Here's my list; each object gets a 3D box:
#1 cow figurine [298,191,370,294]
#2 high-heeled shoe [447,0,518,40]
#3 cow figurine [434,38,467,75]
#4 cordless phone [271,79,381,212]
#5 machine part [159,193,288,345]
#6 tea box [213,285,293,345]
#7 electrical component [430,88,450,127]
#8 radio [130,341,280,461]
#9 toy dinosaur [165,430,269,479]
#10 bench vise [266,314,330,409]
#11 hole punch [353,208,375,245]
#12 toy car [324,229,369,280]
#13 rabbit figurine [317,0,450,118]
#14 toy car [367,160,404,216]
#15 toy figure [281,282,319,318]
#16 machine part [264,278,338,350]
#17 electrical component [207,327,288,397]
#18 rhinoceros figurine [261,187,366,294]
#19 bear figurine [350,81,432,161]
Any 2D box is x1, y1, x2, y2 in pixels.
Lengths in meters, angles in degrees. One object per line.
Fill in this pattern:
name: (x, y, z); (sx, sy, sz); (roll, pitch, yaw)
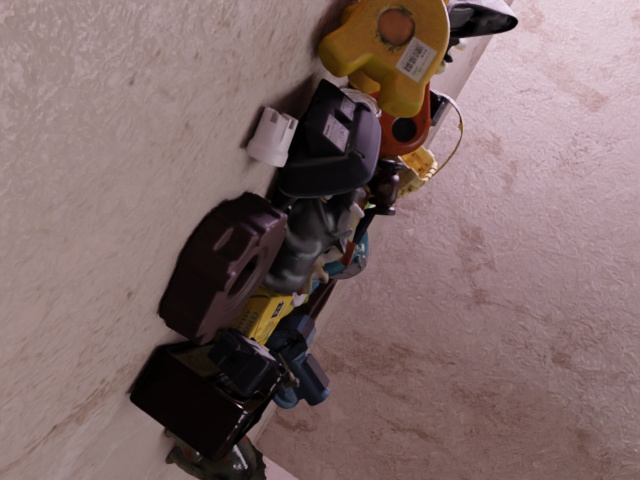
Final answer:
cow figurine: (-0.002, -0.003, 0.889); (0.085, 0.127, 0.195); (92, 16, -69)
high-heeled shoe: (0.243, -0.356, 0.902); (0.249, 0.145, 0.086); (-54, 169, -40)
cow figurine: (0.250, -0.398, 1.052); (0.098, 0.068, 0.167); (-39, 156, -51)
cordless phone: (-0.018, -0.072, 0.608); (0.184, 0.088, 0.147); (-45, -160, 38)
machine part: (-0.101, 0.032, 0.599); (0.179, 0.056, 0.179); (-56, 172, -12)
tea box: (-0.103, 0.108, 0.802); (0.098, 0.068, 0.169); (-58, 170, 1)
electrical component: (0.161, -0.244, 0.923); (0.058, 0.115, 0.134); (-60, 170, 20)
radio: (-0.137, 0.196, 0.704); (0.073, 0.131, 0.229); (-56, 171, -1)
toy dinosaur: (-0.171, 0.381, 0.956); (0.131, 0.192, 0.404); (-56, 173, -29)
bench vise: (-0.101, 0.246, 1.051); (0.241, 0.223, 0.129); (-28, -157, 24)
hole punch: (0.024, -0.037, 1.018); (0.116, 0.092, 0.142); (-18, -143, 52)
toy car: (0.047, 0.032, 1.108); (0.161, 0.103, 0.109); (-38, -158, 29)
rabbit figurine: (0.069, -0.221, 0.595); (0.173, 0.122, 0.162); (-159, -89, -85)
toy car: (0.108, -0.096, 0.938); (0.202, 0.053, 0.089); (-84, 179, -78)
toy figure: (-0.052, 0.085, 0.972); (0.089, 0.082, 0.180); (-60, 174, 19)
machine part: (-0.047, 0.146, 1.195); (0.201, 0.087, 0.200); (-52, 169, -46)
electrical component: (-0.093, 0.146, 0.649); (0.048, 0.075, 0.119); (-51, 158, -4)
rhinoceros figurine: (-0.014, -0.005, 0.719); (0.190, 0.112, 0.073); (-54, -158, 17)
bear figurine: (0.092, -0.184, 0.823); (0.196, 0.120, 0.131); (-139, -145, -74)
